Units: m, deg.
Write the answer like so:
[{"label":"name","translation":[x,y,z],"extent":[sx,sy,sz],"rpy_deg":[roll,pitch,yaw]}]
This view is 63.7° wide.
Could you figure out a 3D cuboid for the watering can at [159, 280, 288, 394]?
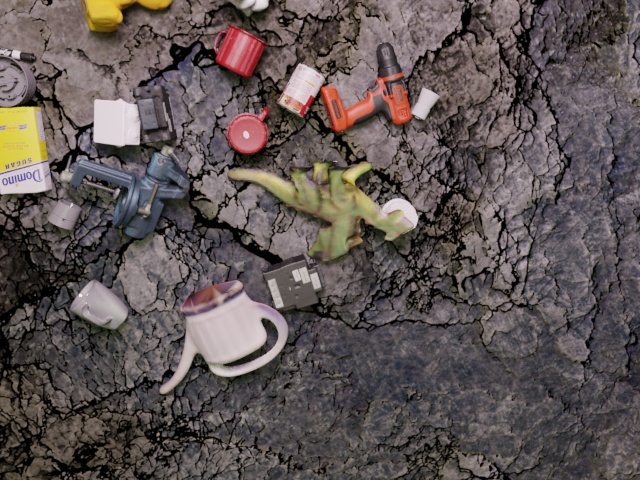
[{"label":"watering can","translation":[-0.249,0.221,1.174],"extent":[0.347,0.105,0.222],"rpy_deg":[-21,102,6]}]

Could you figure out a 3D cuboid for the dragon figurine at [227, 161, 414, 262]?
[{"label":"dragon figurine","translation":[0.004,-0.058,1.161],"extent":[0.410,0.124,0.239],"rpy_deg":[-1,109,10]}]

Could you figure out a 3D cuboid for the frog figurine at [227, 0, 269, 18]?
[{"label":"frog figurine","translation":[-0.150,-0.522,1.020],"extent":[0.123,0.161,0.136],"rpy_deg":[-21,104,-4]}]
